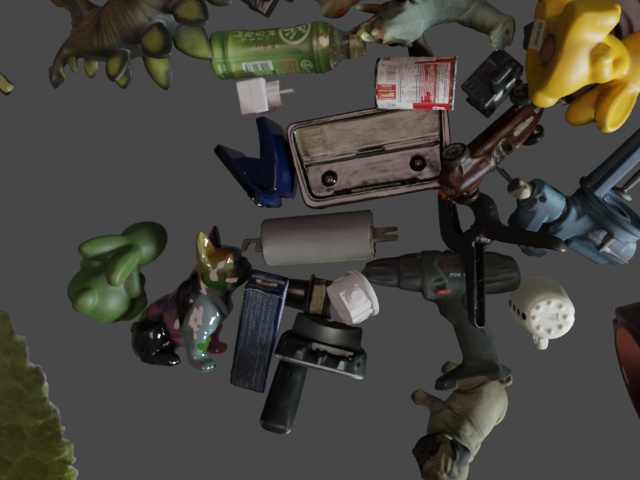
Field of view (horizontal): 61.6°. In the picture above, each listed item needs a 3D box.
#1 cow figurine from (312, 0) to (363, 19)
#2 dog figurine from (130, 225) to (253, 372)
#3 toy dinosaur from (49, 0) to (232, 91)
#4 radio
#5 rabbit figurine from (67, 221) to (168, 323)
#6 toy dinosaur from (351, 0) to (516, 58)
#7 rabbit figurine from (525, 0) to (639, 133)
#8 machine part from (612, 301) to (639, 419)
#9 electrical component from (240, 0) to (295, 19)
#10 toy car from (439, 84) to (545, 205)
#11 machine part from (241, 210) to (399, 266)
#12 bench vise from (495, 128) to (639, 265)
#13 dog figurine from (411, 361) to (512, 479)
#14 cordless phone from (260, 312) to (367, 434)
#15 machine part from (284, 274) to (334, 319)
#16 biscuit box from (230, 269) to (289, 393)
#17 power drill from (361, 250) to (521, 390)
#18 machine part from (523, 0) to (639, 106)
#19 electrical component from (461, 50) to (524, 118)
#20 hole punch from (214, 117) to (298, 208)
[{"bbox_3d":[0.010,-0.399,0.734,0.127,0.085,0.194,-7,88,-17],"label":"cow figurine"},{"bbox_3d":[-0.207,0.086,0.861,0.192,0.108,0.219,7,98,9],"label":"dog figurine"},{"bbox_3d":[-0.224,-0.330,0.746,0.471,0.105,0.198,-29,84,24],"label":"toy dinosaur"},{"bbox_3d":[0.075,-0.126,0.792,0.230,0.073,0.131,-9,100,9],"label":"radio"},{"bbox_3d":[-0.321,0.034,0.854,0.121,0.159,0.170,38,89,8],"label":"rabbit figurine"},{"bbox_3d":[0.204,-0.380,0.696,0.192,0.131,0.404,34,87,44],"label":"toy dinosaur"},{"bbox_3d":[0.355,-0.217,0.664,0.173,0.122,0.162,-2,107,-9],"label":"rabbit figurine"},{"bbox_3d":[0.485,0.193,0.739,0.087,0.201,0.201,-17,99,13],"label":"machine part"},{"bbox_3d":[-0.084,-0.372,0.777,0.102,0.045,0.078,39,102,-2],"label":"electrical component"},{"bbox_3d":[0.244,-0.130,0.735,0.202,0.053,0.089,-39,131,-11],"label":"toy car"},{"bbox_3d":[-0.002,-0.003,0.827,0.243,0.079,0.079,-5,101,10],"label":"machine part"},{"bbox_3d":[0.380,-0.069,0.730,0.223,0.129,0.240,32,122,-8],"label":"bench vise"},{"bbox_3d":[0.222,0.276,0.797,0.121,0.190,0.172,42,102,-3],"label":"dog figurine"},{"bbox_3d":[-0.008,0.213,0.815,0.147,0.184,0.088,14,135,4],"label":"cordless phone"},{"bbox_3d":[-0.046,0.086,0.873,0.139,0.039,0.084,8,111,4],"label":"machine part"},{"bbox_3d":[-0.098,0.148,0.853,0.063,0.059,0.202,14,119,1],"label":"biscuit box"},{"bbox_3d":[0.190,0.116,0.809,0.232,0.086,0.207,-9,74,4],"label":"power drill"},{"bbox_3d":[0.371,-0.271,0.732,0.179,0.056,0.179,2,103,8],"label":"machine part"},{"bbox_3d":[0.233,-0.215,0.727,0.048,0.119,0.075,47,107,16],"label":"electrical component"},{"bbox_3d":[-0.076,-0.111,0.791,0.092,0.142,0.116,-37,84,9],"label":"hole punch"}]
